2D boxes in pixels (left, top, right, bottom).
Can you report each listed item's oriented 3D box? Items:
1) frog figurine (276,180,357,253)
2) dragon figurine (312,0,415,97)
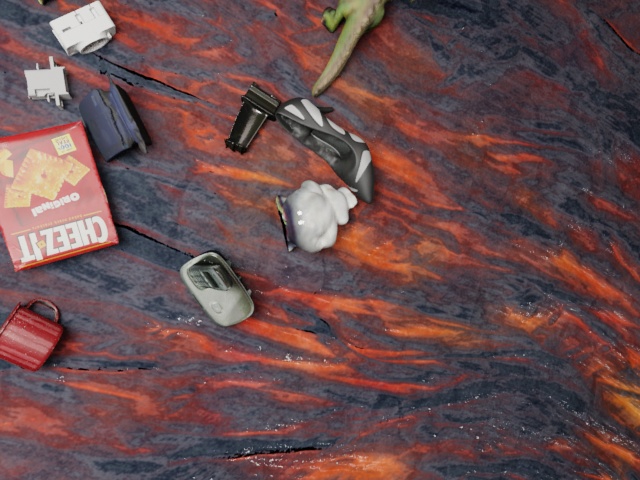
[{"bbox_3d":[0.003,-0.051,1.004,0.160,0.121,0.139,-15,77,-9],"label":"frog figurine"},{"bbox_3d":[0.118,-0.468,0.988,0.121,0.242,0.414,26,79,-25],"label":"dragon figurine"}]
